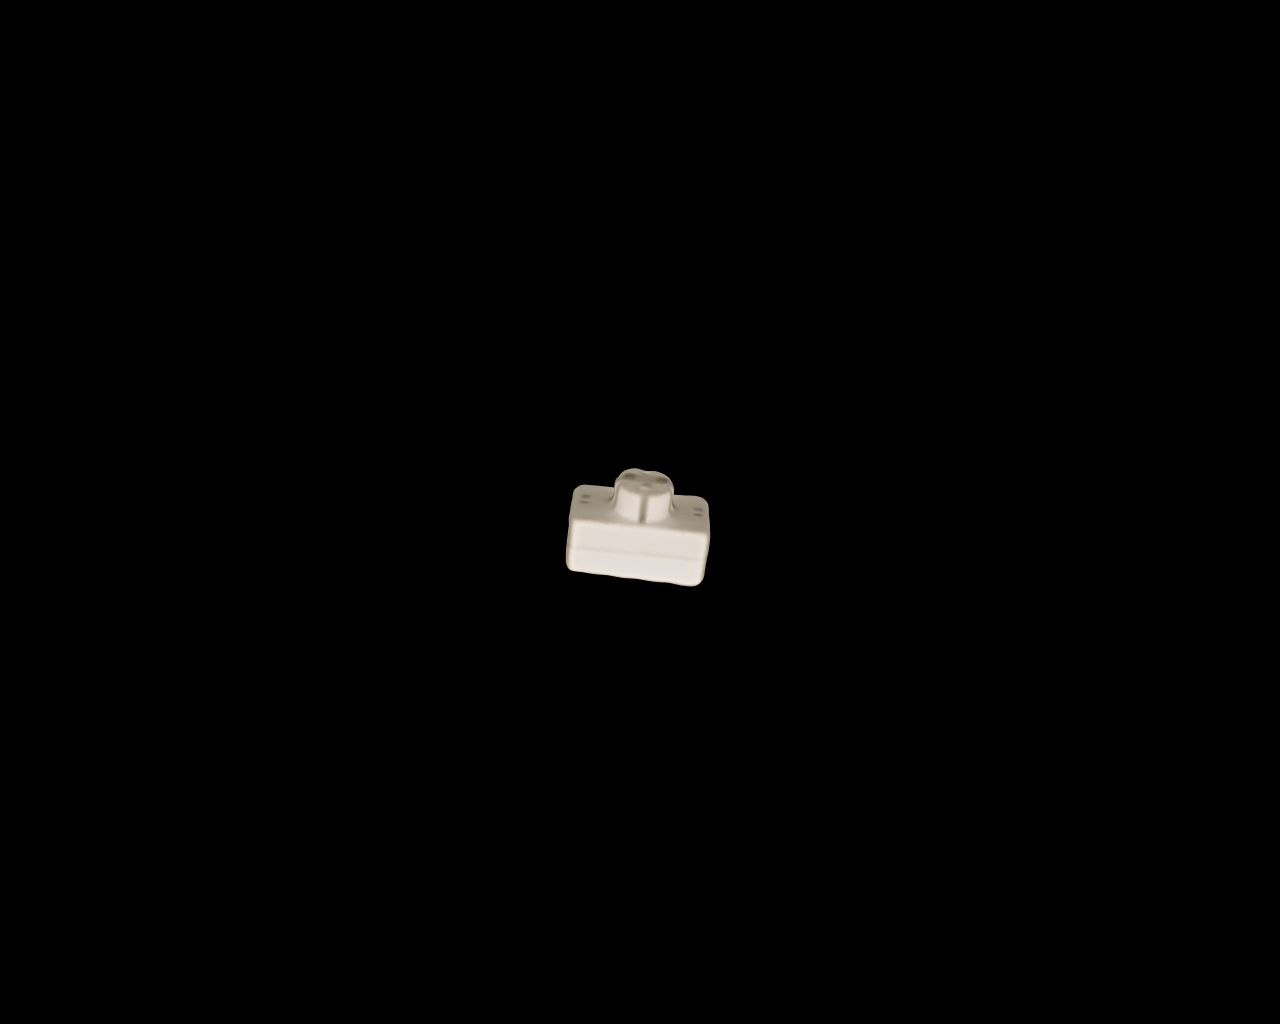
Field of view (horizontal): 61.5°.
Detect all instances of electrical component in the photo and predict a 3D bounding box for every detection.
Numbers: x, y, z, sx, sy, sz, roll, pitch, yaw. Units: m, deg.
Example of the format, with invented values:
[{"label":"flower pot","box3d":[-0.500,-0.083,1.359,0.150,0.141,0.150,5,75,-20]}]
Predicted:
[{"label":"electrical component","box3d":[0.001,-0.003,0.650,0.083,0.075,0.047,6,27,-3]}]
